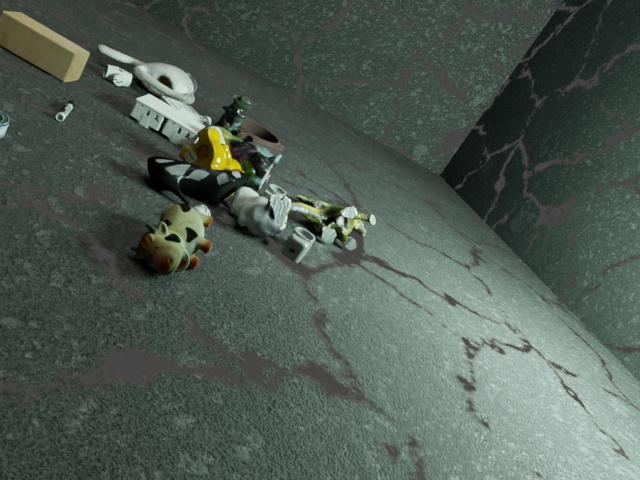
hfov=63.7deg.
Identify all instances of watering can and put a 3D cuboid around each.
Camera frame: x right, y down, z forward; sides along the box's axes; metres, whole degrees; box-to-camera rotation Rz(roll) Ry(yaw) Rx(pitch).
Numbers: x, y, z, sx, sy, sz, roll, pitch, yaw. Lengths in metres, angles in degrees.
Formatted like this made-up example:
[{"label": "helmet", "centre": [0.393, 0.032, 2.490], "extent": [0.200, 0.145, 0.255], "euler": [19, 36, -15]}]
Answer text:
[{"label": "watering can", "centre": [-0.566, -0.569, 1.764], "extent": [0.348, 0.103, 0.227], "euler": [33, 19, 1]}]

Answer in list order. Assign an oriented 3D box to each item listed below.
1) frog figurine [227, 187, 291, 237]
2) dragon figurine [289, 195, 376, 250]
[{"label": "frog figurine", "centre": [-0.163, -0.068, 1.262], "extent": [0.159, 0.121, 0.139], "euler": [2, 18, 23]}, {"label": "dragon figurine", "centre": [0.005, -0.077, 1.536], "extent": [0.407, 0.122, 0.245], "euler": [21, 6, -34]}]
